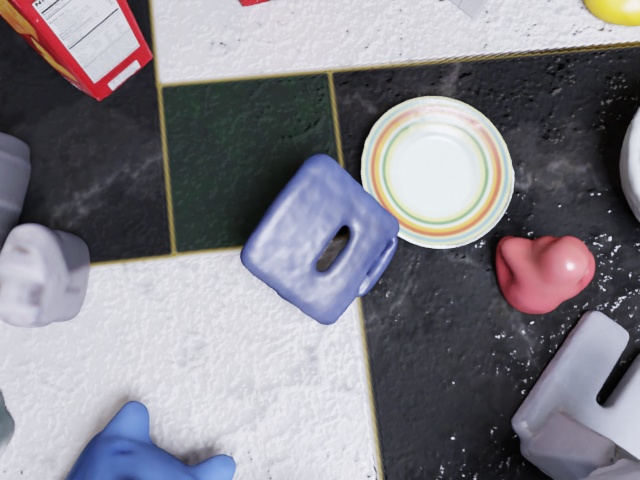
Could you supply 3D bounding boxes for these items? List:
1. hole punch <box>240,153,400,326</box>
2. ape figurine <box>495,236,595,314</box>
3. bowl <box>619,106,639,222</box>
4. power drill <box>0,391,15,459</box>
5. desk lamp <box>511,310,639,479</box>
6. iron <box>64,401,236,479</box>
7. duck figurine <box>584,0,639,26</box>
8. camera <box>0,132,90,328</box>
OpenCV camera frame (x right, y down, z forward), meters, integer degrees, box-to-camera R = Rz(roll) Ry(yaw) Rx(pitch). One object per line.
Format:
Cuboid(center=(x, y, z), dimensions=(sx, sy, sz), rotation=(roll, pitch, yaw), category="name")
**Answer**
Cuboid(center=(0.004, 0.002, 0.441), dimensions=(0.101, 0.091, 0.109), rotation=(35, 82, 1), category="hole punch")
Cuboid(center=(0.181, 0.020, 0.451), dimensions=(0.078, 0.092, 0.076), rotation=(31, 82, 1), category="ape figurine")
Cuboid(center=(0.320, -0.056, 0.479), dimensions=(0.167, 0.074, 0.167), rotation=(1, 83, -4), category="bowl")
Cuboid(center=(-0.283, 0.156, 0.342), dimensions=(0.075, 0.208, 0.230), rotation=(27, 82, 0), category="power drill")
Cuboid(center=(0.209, 0.150, 0.375), dimensions=(0.118, 0.213, 0.203), rotation=(36, 82, 1), category="desk lamp")
Cuboid(center=(-0.163, 0.247, 0.373), dimensions=(0.118, 0.141, 0.258), rotation=(30, 82, 1), category="iron")
Cuboid(center=(0.289, -0.238, 0.495), dimensions=(0.104, 0.086, 0.077), rotation=(-9, 83, -5), category="duck figurine")
Cuboid(center=(-0.249, -0.013, 0.420), dimensions=(0.143, 0.100, 0.137), rotation=(11, 82, -2), category="camera")
